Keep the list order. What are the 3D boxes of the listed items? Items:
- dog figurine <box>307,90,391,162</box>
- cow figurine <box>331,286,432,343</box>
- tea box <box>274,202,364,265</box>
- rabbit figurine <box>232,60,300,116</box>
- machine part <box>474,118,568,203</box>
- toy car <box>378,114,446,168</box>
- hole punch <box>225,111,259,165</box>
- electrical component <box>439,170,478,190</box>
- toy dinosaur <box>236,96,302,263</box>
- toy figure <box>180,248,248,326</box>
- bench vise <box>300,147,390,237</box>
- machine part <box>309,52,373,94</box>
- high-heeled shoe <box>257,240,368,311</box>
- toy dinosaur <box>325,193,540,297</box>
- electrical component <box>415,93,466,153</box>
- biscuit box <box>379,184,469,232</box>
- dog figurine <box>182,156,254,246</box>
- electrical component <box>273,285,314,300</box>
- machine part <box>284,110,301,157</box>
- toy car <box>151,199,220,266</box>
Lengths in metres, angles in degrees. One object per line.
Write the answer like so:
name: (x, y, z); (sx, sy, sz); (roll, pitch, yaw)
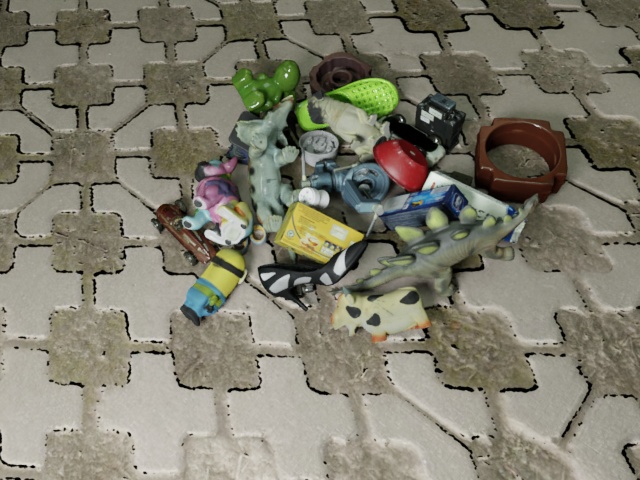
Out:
dog figurine: (0.070, -0.291, 1.356); (0.191, 0.172, 0.121); (40, 88, 32)
cow figurine: (0.117, 0.146, 1.111); (0.195, 0.085, 0.127); (-15, 78, -2)
tea box: (-0.002, -0.004, 1.175); (0.169, 0.068, 0.098); (28, 80, -15)
rabbit figurine: (-0.118, -0.396, 1.424); (0.170, 0.159, 0.121); (-32, 62, 8)
machine part: (0.477, -0.191, 1.290); (0.202, 0.087, 0.201); (5, 60, 9)
toy car: (0.227, -0.255, 1.366); (0.073, 0.056, 0.202); (-39, 61, -23)
hole punch: (-0.176, -0.251, 1.393); (0.116, 0.092, 0.142); (27, 61, -10)
electrical component: (0.327, -0.127, 1.291); (0.102, 0.045, 0.078); (18, 36, 12)
toy dinosaur: (-0.118, -0.135, 1.267); (0.131, 0.192, 0.404); (-4, 98, -18)
toy figure: (-0.230, 0.099, 1.177); (0.082, 0.089, 0.180); (34, 65, 15)
bench vise: (0.073, -0.119, 1.241); (0.224, 0.128, 0.241); (1, 30, -20)
machine part: (0.058, -0.438, 1.490); (0.179, 0.056, 0.179); (-2, 61, 4)
high-heeled shoe: (-0.021, 0.044, 1.117); (0.145, 0.086, 0.248); (46, 115, 5)
toy dinosaur: (0.233, 0.028, 1.118); (0.471, 0.198, 0.105); (-34, 45, 23)
electrical component: (0.298, -0.297, 1.340); (0.115, 0.134, 0.058); (37, 67, 22)
biscuit box: (0.224, -0.068, 1.185); (0.203, 0.062, 0.059); (-8, 45, 52)
dog figurine: (-0.223, -0.105, 1.275); (0.191, 0.108, 0.219); (25, 41, -7)
electrical component: (-0.062, 0.101, 1.200); (0.094, 0.021, 0.063); (-10, 59, 0)
machine part: (-0.075, -0.284, 1.405); (0.039, 0.084, 0.139); (-24, 48, 19)
toy car: (-0.321, -0.021, 1.278); (0.089, 0.053, 0.202); (-38, 62, -20)
